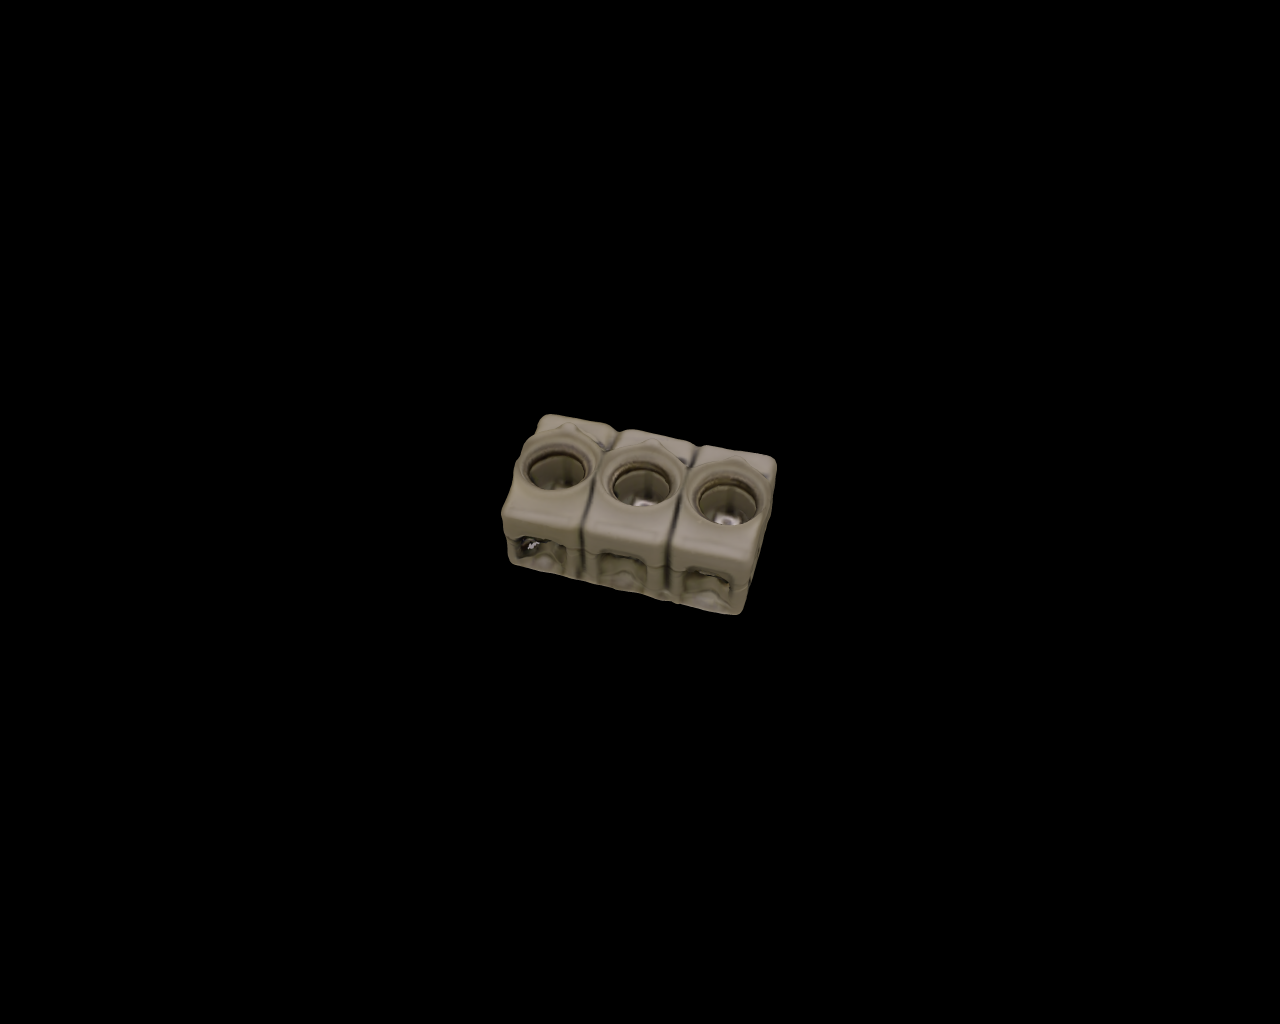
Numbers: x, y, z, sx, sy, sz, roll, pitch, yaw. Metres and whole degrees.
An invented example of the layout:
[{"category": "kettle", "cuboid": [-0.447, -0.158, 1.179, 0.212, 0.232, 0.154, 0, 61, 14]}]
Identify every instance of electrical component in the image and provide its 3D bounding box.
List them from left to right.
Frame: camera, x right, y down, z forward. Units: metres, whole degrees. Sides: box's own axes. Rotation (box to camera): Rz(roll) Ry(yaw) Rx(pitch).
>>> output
[{"category": "electrical component", "cuboid": [0.001, -0.003, 0.650, 0.150, 0.090, 0.061, 12, -39, 10]}]
